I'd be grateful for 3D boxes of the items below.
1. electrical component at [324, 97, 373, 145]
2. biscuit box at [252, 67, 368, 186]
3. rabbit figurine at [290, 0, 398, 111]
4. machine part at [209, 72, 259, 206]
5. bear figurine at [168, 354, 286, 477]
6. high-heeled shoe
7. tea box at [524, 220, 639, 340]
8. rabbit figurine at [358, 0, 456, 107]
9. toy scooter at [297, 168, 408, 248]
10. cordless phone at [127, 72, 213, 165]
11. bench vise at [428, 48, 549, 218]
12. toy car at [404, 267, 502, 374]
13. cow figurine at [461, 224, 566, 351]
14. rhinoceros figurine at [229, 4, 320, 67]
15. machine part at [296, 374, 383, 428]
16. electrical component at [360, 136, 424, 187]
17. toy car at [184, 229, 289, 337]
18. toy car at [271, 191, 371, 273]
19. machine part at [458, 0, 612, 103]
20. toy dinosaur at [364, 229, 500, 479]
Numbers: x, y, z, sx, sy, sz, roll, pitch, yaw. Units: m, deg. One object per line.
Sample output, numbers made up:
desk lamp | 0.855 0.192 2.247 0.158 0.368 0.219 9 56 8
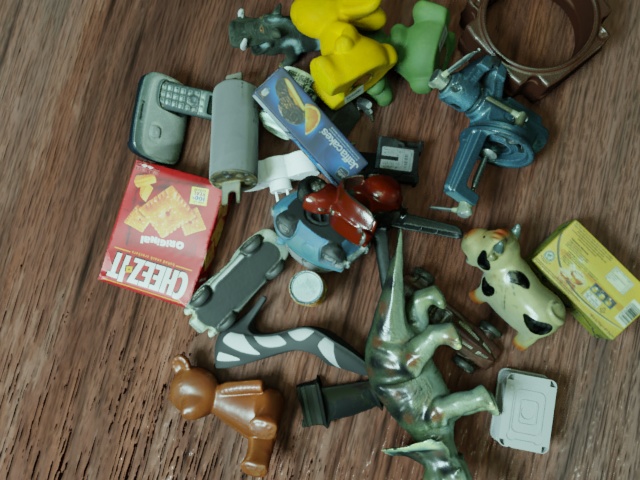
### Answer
electrical component | 0.047 -0.205 0.904 0.045 0.078 0.102 33 81 31
biscuit box | -0.015 -0.173 0.844 0.063 0.059 0.202 -44 106 0
rabbit figurine | 0.028 -0.311 0.814 0.162 0.122 0.173 -37 79 10
machine part | -0.136 -0.167 0.863 0.079 0.079 0.243 -3 68 4
bear figurine | -0.156 0.264 0.838 0.196 0.132 0.120 16 113 0
high-heeled shoe | -0.048 0.195 0.862 0.249 0.086 0.145 30 90 11
tea box | 0.417 0.062 0.844 0.098 0.068 0.170 -41 82 -1
rabbit figurine | 0.123 -0.306 0.900 0.170 0.121 0.159 18 93 24
toy scooter | 0.065 -0.045 0.791 0.184 0.075 0.135 -7 43 -35
cordless phone | -0.225 -0.196 0.922 0.184 0.089 0.146 9 84 -14
bench vise | 0.246 -0.155 0.835 0.223 0.129 0.240 29 79 -28
toy car | 0.201 0.130 0.863 0.202 0.053 0.089 40 85 8
cow figurine | 0.291 0.061 0.818 0.085 0.127 0.195 -32 76 -33
rhinoceros figurine | -0.057 -0.342 0.902 0.190 0.112 0.073 -2 86 -4
machine part | 0.033 0.256 0.869 0.139 0.039 0.084 -10 79 5
electrical component | 0.110 -0.133 0.899 0.119 0.047 0.074 11 84 4
toy car | -0.132 0.068 0.872 0.202 0.056 0.073 -47 108 -14
toy car | -0.002 -0.003 0.864 0.162 0.102 0.109 38 53 18
machine part | 0.349 -0.348 0.884 0.201 0.087 0.201 -39 83 1
toy dinosaur | 0.138 0.203 0.802 0.192 0.131 0.405 -28 82 10
